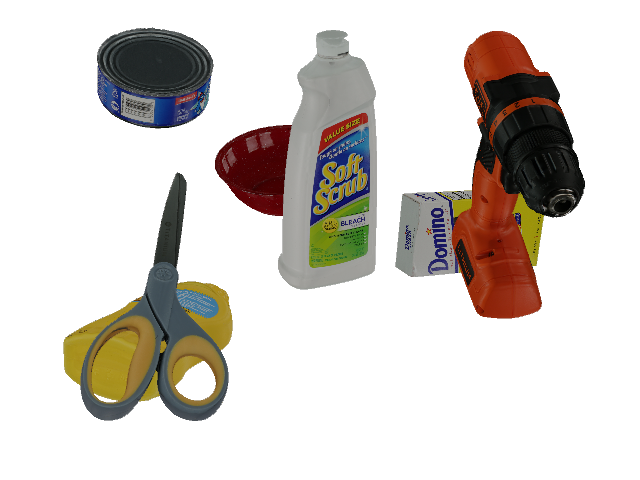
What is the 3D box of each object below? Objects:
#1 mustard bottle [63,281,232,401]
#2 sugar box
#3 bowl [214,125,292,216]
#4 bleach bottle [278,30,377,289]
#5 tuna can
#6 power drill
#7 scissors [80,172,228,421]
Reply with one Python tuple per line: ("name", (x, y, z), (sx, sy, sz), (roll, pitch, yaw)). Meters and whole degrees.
("mustard bottle", (-0.132, 0.078, 0.931), (0.096, 0.058, 0.191), (8, 18, 22))
("sugar box", (0.177, -0.011, 1.254), (0.176, 0.093, 0.048), (-6, 21, -26))
("bowl", (-0.045, -0.076, 1.281), (0.162, 0.055, 0.162), (-2, 35, 1))
("bleach bottle", (0.006, -0.080, 1.052), (0.102, 0.251, 0.068), (-11, 29, -19))
("tuna can", (-0.125, -0.122, 0.803), (0.086, 0.034, 0.086), (6, 43, -6))
("power drill", (0.141, -0.033, 0.777), (0.057, 0.188, 0.184), (-3, 42, -5))
("scissors", (-0.085, 0.037, 0.683), (0.096, 0.201, 0.016), (21, -42, 2))
